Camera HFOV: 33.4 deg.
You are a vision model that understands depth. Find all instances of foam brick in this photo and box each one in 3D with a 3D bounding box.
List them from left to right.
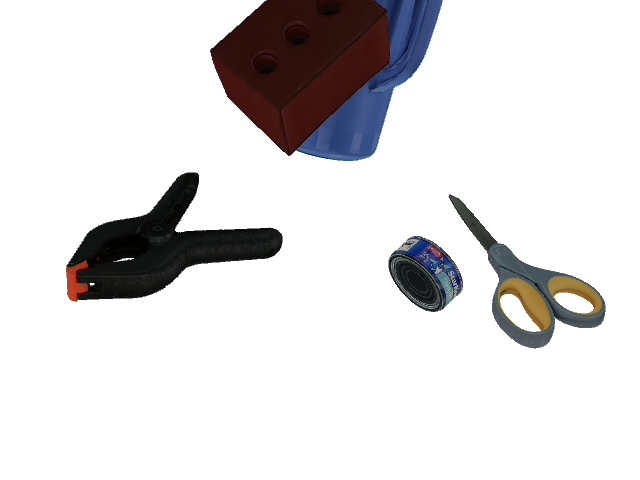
[{"bbox_3d":[-0.009,-0.095,0.551,0.053,0.078,0.051,43,-10,17],"label":"foam brick"}]

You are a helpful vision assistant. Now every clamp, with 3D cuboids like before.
[{"bbox_3d":[-0.129,-0.003,0.841,0.171,0.039,0.120,-17,36,-32],"label":"clamp"}]

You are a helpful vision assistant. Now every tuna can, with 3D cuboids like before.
[{"bbox_3d":[0.118,0.039,1.211,0.033,0.086,0.086,-40,19,-25],"label":"tuna can"}]

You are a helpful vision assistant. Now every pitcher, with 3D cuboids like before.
[{"bbox_3d":[0.034,-0.203,1.041,0.145,0.243,0.149,12,19,-1],"label":"pitcher"}]

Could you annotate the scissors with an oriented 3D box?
[{"bbox_3d":[0.168,0.017,0.874,0.096,0.016,0.202,-1,36,-4],"label":"scissors"}]
